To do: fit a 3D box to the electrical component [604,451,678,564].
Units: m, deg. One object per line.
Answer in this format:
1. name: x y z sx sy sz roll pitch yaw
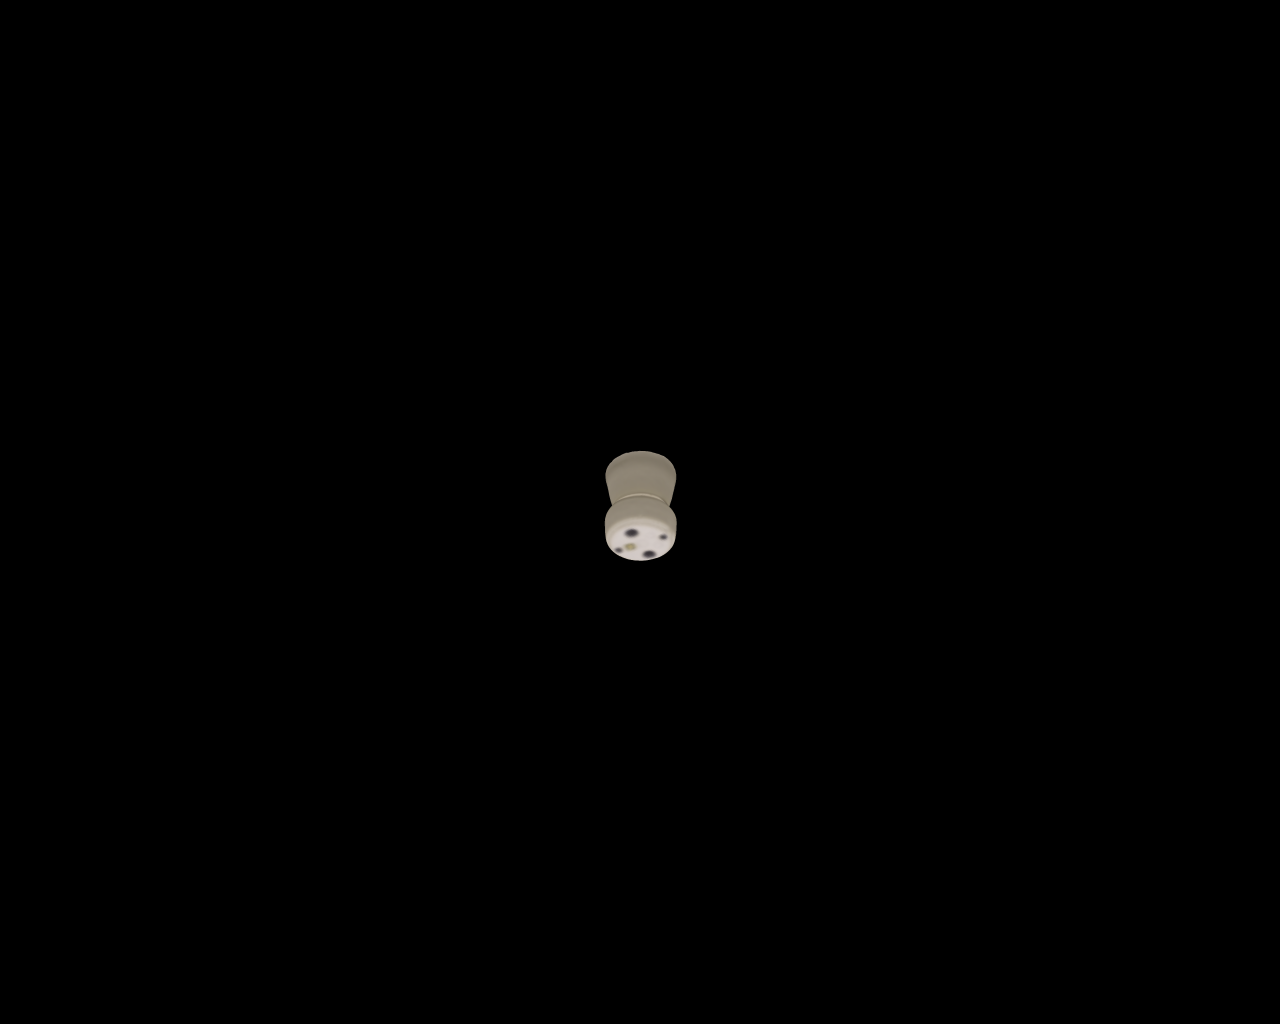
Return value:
1. electrical component: 0.001 -0.003 0.650 0.045 0.055 0.044 0 -38 0
